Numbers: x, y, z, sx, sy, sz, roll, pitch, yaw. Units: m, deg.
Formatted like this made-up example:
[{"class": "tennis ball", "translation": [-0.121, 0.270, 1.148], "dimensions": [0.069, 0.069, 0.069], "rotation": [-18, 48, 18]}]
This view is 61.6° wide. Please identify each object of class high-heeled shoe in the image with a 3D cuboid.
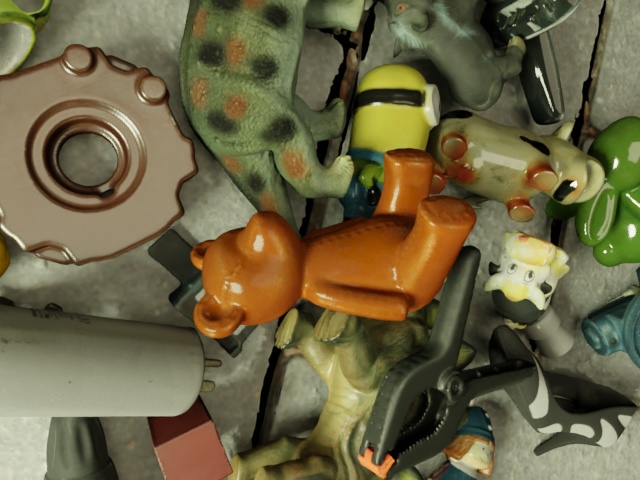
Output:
[{"class": "high-heeled shoe", "translation": [0.291, 0.164, 0.623], "dimensions": [0.145, 0.086, 0.248], "rotation": [-29, 121, -1]}]

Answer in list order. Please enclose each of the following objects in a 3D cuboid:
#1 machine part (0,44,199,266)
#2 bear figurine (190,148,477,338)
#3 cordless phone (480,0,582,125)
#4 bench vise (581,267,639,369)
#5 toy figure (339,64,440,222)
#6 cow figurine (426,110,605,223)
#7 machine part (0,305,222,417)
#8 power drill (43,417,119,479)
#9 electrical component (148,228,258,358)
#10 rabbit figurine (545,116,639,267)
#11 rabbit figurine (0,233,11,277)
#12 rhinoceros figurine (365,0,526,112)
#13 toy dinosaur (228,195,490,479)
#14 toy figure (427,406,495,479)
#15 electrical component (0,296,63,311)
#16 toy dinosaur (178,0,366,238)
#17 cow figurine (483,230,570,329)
[{"class": "machine part", "translation": [-0.190, -0.066, 0.440], "dimensions": [0.179, 0.056, 0.179], "rotation": [-1, 94, -22]}, {"class": "bear figurine", "translation": [-0.001, 0.003, 0.420], "dimensions": [0.196, 0.120, 0.131], "rotation": [2, 125, -12]}, {"class": "cordless phone", "translation": [0.239, -0.211, 0.566], "dimensions": [0.089, 0.147, 0.184], "rotation": [-22, 101, -10]}, {"class": "bench vise", "translation": [0.447, 0.094, 0.625], "dimensions": [0.224, 0.241, 0.128], "rotation": [-12, 100, -6]}, {"class": "toy figure", "translation": [0.062, -0.085, 0.532], "dimensions": [0.089, 0.082, 0.180], "rotation": [23, 86, -24]}, {"class": "cow figurine", "translation": [0.209, -0.085, 0.578], "dimensions": [0.195, 0.085, 0.127], "rotation": [15, 43, -3]}, {"class": "machine part", "translation": [-0.179, 0.095, 0.412], "dimensions": [0.243, 0.079, 0.079], "rotation": [18, 85, -41]}, {"class": "power drill", "translation": [-0.138, 0.253, 0.404], "dimensions": [0.086, 0.208, 0.231], "rotation": [-12, 108, -62]}, {"class": "electrical component", "translation": [-0.098, 0.040, 0.487], "dimensions": [0.075, 0.048, 0.119], "rotation": [-45, 109, -16]}, {"class": "rabbit figurine", "translation": [0.352, -0.061, 0.637], "dimensions": [0.159, 0.121, 0.170], "rotation": [-32, 120, 3]}, {"class": "rabbit figurine", "translation": [-0.309, -0.008, 0.364], "dimensions": [0.162, 0.122, 0.173], "rotation": [-52, 125, -10]}, {"class": "rhinoceros figurine", "translation": [0.120, -0.215, 0.551], "dimensions": [0.190, 0.073, 0.112], "rotation": [47, 71, -7]}, {"class": "toy dinosaur", "translation": [0.054, 0.132, 0.530], "dimensions": [0.198, 0.105, 0.471], "rotation": [30, 80, -28]}, {"class": "toy figure", "translation": [0.155, 0.260, 0.597], "dimensions": [0.154, 0.058, 0.064], "rotation": [-59, 139, -12]}, {"class": "electrical component", "translation": [-0.262, 0.090, 0.424], "dimensions": [0.078, 0.045, 0.102], "rotation": [25, 84, -50]}, {"class": "toy dinosaur", "translation": [-0.056, -0.156, 0.466], "dimensions": [0.192, 0.131, 0.404], "rotation": [8, 98, -7]}, {"class": "cow figurine", "translation": [0.211, 0.045, 0.567], "dimensions": [0.167, 0.068, 0.098], "rotation": [26, 88, -62]}]
